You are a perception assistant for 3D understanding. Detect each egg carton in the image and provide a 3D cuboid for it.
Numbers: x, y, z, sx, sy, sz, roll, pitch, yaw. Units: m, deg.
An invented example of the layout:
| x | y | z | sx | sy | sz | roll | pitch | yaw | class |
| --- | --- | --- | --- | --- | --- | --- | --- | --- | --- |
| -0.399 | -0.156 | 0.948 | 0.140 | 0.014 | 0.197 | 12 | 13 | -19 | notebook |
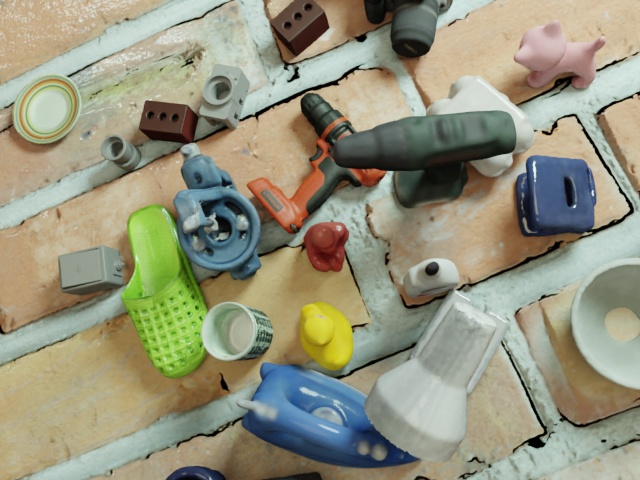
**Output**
| x | y | z | sx | sy | sz | roll | pitch | yaw | class |
| --- | --- | --- | --- | --- | --- | --- | --- | --- | --- |
| 0.234 | -0.168 | 0.840 | 0.107 | 0.069 | 0.150 | -45 | 75 | 0 | egg carton |

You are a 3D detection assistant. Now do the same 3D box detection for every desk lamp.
| x | y | z | sx | sy | sz | roll | pitch | yaw | class |
| --- | --- | --- | --- | --- | --- | --- | --- | --- | --- |
| 0.154 | 0.157 | 0.717 | 0.117 | 0.214 | 0.203 | 30 | 86 | 15 | desk lamp |

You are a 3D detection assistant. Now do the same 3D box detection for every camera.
| x | y | z | sx | sy | sz | roll | pitch | yaw | class |
| --- | --- | --- | --- | --- | --- | --- | --- | --- | --- |
| 0.131 | -0.362 | 0.881 | 0.143 | 0.101 | 0.137 | 7 | 80 | 12 | camera |

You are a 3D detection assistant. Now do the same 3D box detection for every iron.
| x | y | z | sx | sy | sz | roll | pitch | yaw | class |
| --- | --- | --- | --- | --- | --- | --- | --- | --- | --- |
| 0.014 | 0.250 | 0.762 | 0.257 | 0.141 | 0.119 | 16 | 82 | 13 | iron |

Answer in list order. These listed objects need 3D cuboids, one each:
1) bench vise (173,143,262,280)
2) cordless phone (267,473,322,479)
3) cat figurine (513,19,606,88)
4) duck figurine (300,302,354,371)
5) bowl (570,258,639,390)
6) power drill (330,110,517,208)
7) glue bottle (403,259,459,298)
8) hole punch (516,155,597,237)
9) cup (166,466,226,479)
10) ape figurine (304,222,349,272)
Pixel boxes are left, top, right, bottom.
| x | y | z | sx | sy | sz | roll | pitch | yaw | class |
| --- | --- | --- | --- | --- | --- | --- | --- | --- | --- |
| -0.172 | -0.045 | 0.814 | 0.121 | 0.220 | 0.207 | -42 | 75 | 1 | bench vise |
| -0.061 | 0.366 | 0.731 | 0.147 | 0.185 | 0.094 | -16 | 76 | 7 | cordless phone |
| 0.338 | -0.269 | 0.816 | 0.127 | 0.118 | 0.067 | 0 | 79 | 11 | cat figurine |
| 0.004 | 0.135 | 0.815 | 0.077 | 0.086 | 0.104 | -28 | 75 | 4 | duck figurine |
| 0.408 | 0.111 | 0.751 | 0.167 | 0.075 | 0.167 | -2 | 79 | 10 | bowl |
| 0.140 | -0.108 | 0.774 | 0.229 | 0.208 | 0.075 | -12 | 77 | 8 | power drill |
| 0.147 | 0.048 | 0.760 | 0.078 | 0.173 | 0.037 | -18 | 76 | 7 | glue bottle |
| 0.329 | -0.063 | 0.791 | 0.101 | 0.091 | 0.109 | -4 | 78 | 10 | hole punch |
| -0.175 | 0.366 | 0.799 | 0.118 | 0.095 | 0.091 | -40 | 75 | 1 | cup |
| 0.008 | 0.003 | 0.837 | 0.078 | 0.092 | 0.076 | -43 | 75 | 0 | ape figurine |
